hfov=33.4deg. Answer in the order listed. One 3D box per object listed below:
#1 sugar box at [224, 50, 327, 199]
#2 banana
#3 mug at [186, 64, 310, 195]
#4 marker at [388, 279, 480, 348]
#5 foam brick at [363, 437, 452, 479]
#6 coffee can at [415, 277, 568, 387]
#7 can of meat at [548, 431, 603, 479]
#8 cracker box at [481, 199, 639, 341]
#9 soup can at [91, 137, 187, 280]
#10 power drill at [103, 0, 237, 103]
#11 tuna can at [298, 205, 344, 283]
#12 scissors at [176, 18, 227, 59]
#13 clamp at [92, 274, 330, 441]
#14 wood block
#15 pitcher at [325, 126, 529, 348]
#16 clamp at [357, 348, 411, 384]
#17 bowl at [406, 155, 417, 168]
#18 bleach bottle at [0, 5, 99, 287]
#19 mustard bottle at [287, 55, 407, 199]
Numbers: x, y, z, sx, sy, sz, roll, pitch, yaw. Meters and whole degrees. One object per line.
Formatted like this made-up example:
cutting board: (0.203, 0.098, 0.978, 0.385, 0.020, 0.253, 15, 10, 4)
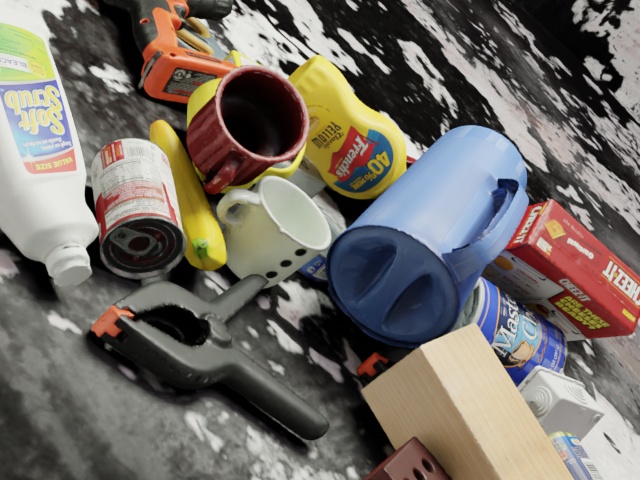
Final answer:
sugar box: (-0.058, -0.125, 1.183, 0.093, 0.048, 0.176, 24, 37, -39)
banana: (-0.114, -0.031, 0.939, 0.037, 0.070, 0.198, -13, 40, -14)
mug: (-0.073, -0.089, 0.953, 0.093, 0.082, 0.117, 31, 59, -18)
marker: (0.111, 0.069, 1.053, 0.121, 0.020, 0.020, -35, 79, -26)
foam brick: (0.065, 0.206, 0.874, 0.053, 0.051, 0.078, 50, 25, 7)
coffee can: (0.180, 0.104, 1.143, 0.140, 0.103, 0.103, 31, 29, -29)
can of meat: (0.219, 0.242, 1.002, 0.057, 0.102, 0.084, 17, 36, -46)
cracker box: (0.237, 0.043, 1.205, 0.164, 0.214, 0.072, 38, 66, -16)
soup can: (-0.150, -0.027, 0.870, 0.068, 0.069, 0.102, 26, 32, -37)
power drill: (-0.150, -0.226, 1.150, 0.184, 0.057, 0.188, 2, 46, -38)
tuna can: (-0.007, 0.001, 1.087, 0.086, 0.034, 0.086, 35, 27, -22)
scissors: (-0.109, -0.217, 1.273, 0.201, 0.016, 0.096, 25, 32, -38)
clamp: (-0.090, 0.072, 0.850, 0.209, 0.036, 0.164, 22, 34, -41)
wood block: (0.139, 0.189, 0.930, 0.090, 0.091, 0.206, -15, 68, -47)
pitcher: (0.123, -0.017, 1.038, 0.149, 0.145, 0.242, 23, 41, 17)
clamp: (0.111, 0.148, 1.046, 0.171, 0.039, 0.120, 37, 23, -18)
bowl: (0.049, -0.089, 1.240, 0.162, 0.055, 0.162, 22, 8, -3)
bleach bottle: (-0.226, -0.073, 0.829, 0.102, 0.068, 0.251, 10, 46, -52)
mustard bottle: (0.033, -0.099, 1.124, 0.191, 0.096, 0.058, 41, 26, -17)
